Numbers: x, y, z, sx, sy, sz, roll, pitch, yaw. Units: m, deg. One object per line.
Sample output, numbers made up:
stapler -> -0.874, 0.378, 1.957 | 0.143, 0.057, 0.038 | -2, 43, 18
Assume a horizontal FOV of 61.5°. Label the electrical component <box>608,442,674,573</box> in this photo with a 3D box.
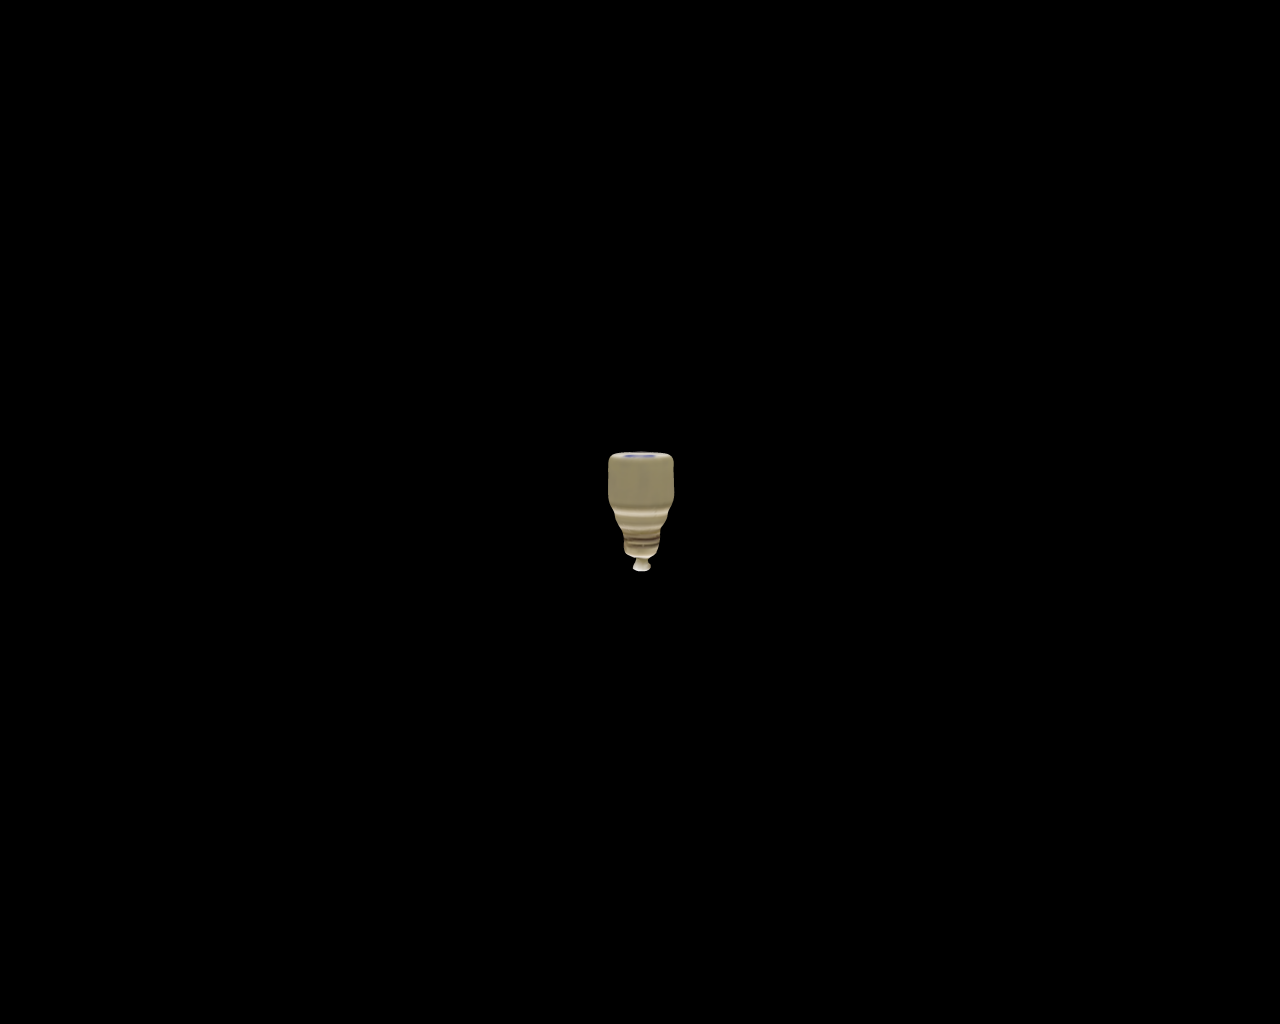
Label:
electrical component -> 0.001, -0.003, 0.650 | 0.040, 0.078, 0.040 | 0, 7, 0
